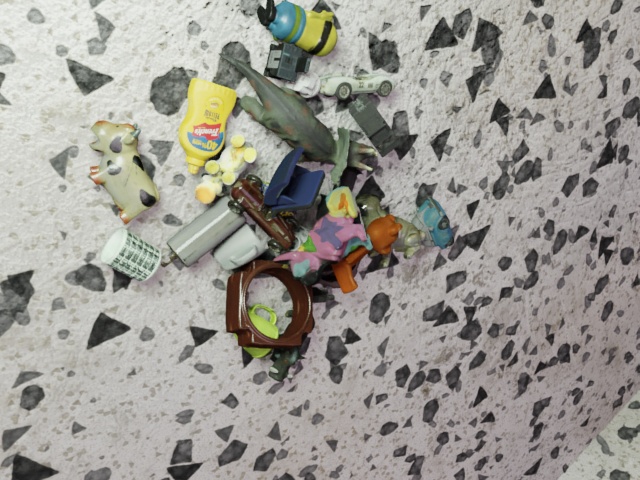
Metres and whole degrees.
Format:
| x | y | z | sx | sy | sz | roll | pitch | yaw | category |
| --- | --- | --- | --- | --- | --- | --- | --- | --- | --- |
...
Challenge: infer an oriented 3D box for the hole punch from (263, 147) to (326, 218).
| x | y | z | sx | sy | sz | roll | pitch | yaw | category |
| --- | --- | --- | --- | --- | --- | --- | --- | --- | --- |
| -0.067 | -0.125 | 1.137 | 0.092 | 0.116 | 0.142 | 46 | 49 | -39 | hole punch |

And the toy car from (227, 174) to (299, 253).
| x | y | z | sx | sy | sz | roll | pitch | yaw | category |
| --- | --- | --- | --- | --- | --- | --- | --- | --- | --- |
| -0.118 | -0.055 | 1.190 | 0.202 | 0.053 | 0.089 | 48 | 58 | -29 | toy car |

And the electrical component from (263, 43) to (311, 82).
| x | y | z | sx | sy | sz | roll | pitch | yaw | category |
| --- | --- | --- | --- | --- | --- | --- | --- | --- | --- |
| -0.070 | -0.374 | 1.140 | 0.048 | 0.119 | 0.074 | 7 | 106 | -33 | electrical component |

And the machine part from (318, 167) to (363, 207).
| x | y | z | sx | sy | sz | roll | pitch | yaw | category |
| --- | --- | --- | --- | --- | --- | --- | --- | --- | --- |
| 0.051 | -0.125 | 1.354 | 0.084 | 0.039 | 0.139 | 26 | 95 | -30 | machine part |

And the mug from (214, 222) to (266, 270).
| x | y | z | sx | sy | sz | roll | pitch | yaw | category |
| --- | --- | --- | --- | --- | --- | --- | --- | --- | --- |
| -0.186 | 0.027 | 1.233 | 0.107 | 0.110 | 0.080 | -35 | 125 | 0 | mug |

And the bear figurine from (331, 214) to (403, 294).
| x | y | z | sx | sy | sz | roll | pitch | yaw | category |
| --- | --- | --- | --- | --- | --- | --- | --- | --- | --- |
| 0.115 | 0.025 | 1.314 | 0.196 | 0.120 | 0.131 | -23 | 112 | -4 | bear figurine |

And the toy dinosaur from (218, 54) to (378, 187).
| x | y | z | sx | sy | sz | roll | pitch | yaw | category |
| --- | --- | --- | --- | --- | --- | --- | --- | --- | --- |
| -0.043 | -0.247 | 1.157 | 0.404 | 0.192 | 0.131 | 32 | 88 | -38 | toy dinosaur |

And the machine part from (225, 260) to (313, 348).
| x | y | z | sx | sy | sz | roll | pitch | yaw | category |
| --- | --- | --- | --- | --- | --- | --- | --- | --- | --- |
| -0.117 | 0.154 | 1.275 | 0.201 | 0.087 | 0.201 | 10 | 69 | -32 | machine part |

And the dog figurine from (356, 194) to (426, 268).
| x | y | z | sx | sy | sz | roll | pitch | yaw | category |
| --- | --- | --- | --- | --- | --- | --- | --- | --- | --- |
| 0.185 | -0.048 | 1.412 | 0.172 | 0.121 | 0.190 | -27 | 118 | -20 | dog figurine |

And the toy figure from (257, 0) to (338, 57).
| x | y | z | sx | sy | sz | roll | pitch | yaw | category |
| --- | --- | --- | --- | --- | --- | --- | --- | --- | --- |
| -0.045 | -0.449 | 1.145 | 0.180 | 0.082 | 0.089 | 2 | 100 | -38 | toy figure |

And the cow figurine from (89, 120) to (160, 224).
| x | y | z | sx | sy | sz | roll | pitch | yaw | category |
| --- | --- | --- | --- | --- | --- | --- | --- | --- | --- |
| -0.385 | -0.145 | 1.060 | 0.127 | 0.086 | 0.194 | -31 | 118 | -11 | cow figurine |

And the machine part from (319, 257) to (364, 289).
| x | y | z | sx | sy | sz | roll | pitch | yaw | category |
| --- | --- | --- | --- | --- | --- | --- | --- | --- | --- |
| 0.030 | 0.037 | 1.391 | 0.179 | 0.056 | 0.179 | -10 | 111 | -27 | machine part |

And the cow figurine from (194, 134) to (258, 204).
| x | y | z | sx | sy | sz | roll | pitch | yaw | category |
| --- | --- | --- | --- | --- | --- | --- | --- | --- | --- |
| -0.208 | -0.150 | 1.166 | 0.068 | 0.098 | 0.167 | 43 | 92 | -8 | cow figurine |

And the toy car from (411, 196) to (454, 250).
| x | y | z | sx | sy | sz | roll | pitch | yaw | category |
| --- | --- | --- | --- | --- | --- | --- | --- | --- | --- |
| 0.309 | -0.036 | 1.511 | 0.103 | 0.109 | 0.161 | -23 | 133 | 4 | toy car |

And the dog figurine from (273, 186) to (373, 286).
| x | y | z | sx | sy | sz | roll | pitch | yaw | category |
| --- | --- | --- | --- | --- | --- | --- | --- | --- | --- |
| -0.003 | -0.004 | 1.218 | 0.219 | 0.191 | 0.108 | -21 | 164 | 5 | dog figurine |

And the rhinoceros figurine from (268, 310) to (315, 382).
| x | y | z | sx | sy | sz | roll | pitch | yaw | category |
| --- | --- | --- | --- | --- | --- | --- | --- | --- | --- |
| -0.073 | 0.271 | 1.384 | 0.073 | 0.112 | 0.190 | 35 | 80 | -37 | rhinoceros figurine |

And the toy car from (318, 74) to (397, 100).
| x | y | z | sx | sy | sz | roll | pitch | yaw | category |
| --- | --- | --- | --- | --- | --- | --- | --- | --- | --- |
| 0.087 | -0.363 | 1.263 | 0.202 | 0.074 | 0.056 | -12 | 114 | -27 | toy car |

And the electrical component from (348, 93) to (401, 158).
| x | y | z | sx | sy | sz | roll | pitch | yaw | category |
| --- | --- | --- | --- | --- | --- | --- | --- | --- | --- |
| 0.129 | -0.261 | 1.255 | 0.058 | 0.115 | 0.134 | -34 | 149 | 12 | electrical component |

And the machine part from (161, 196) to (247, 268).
| x | y | z | sx | sy | sz | roll | pitch | yaw | category |
| --- | --- | --- | --- | --- | --- | --- | --- | --- | --- |
| -0.251 | -0.019 | 1.191 | 0.243 | 0.079 | 0.079 | -41 | 123 | -12 | machine part |

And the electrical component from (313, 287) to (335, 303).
| x | y | z | sx | sy | sz | roll | pitch | yaw | category |
| --- | --- | --- | --- | --- | --- | --- | --- | --- | --- |
| -0.012 | 0.144 | 1.400 | 0.094 | 0.063 | 0.021 | 1 | 108 | -30 | electrical component |
